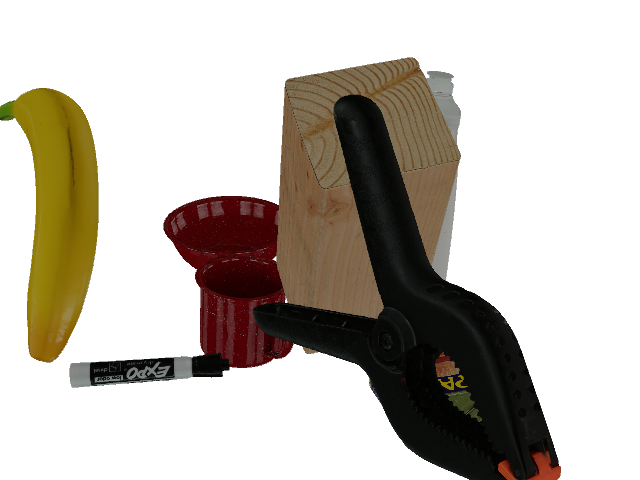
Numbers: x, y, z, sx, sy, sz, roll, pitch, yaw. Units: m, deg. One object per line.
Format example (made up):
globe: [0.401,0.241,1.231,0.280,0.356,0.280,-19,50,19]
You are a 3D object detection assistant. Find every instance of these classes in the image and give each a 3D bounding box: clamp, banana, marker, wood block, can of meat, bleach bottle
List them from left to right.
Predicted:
banana: [-0.157,-0.026,0.632,0.037,0.198,0.070,11,-44,-34]
marker: [-0.131,0.099,0.821,0.121,0.020,0.020,-4,0,-4]
wood block: [0.024,-0.017,0.735,0.090,0.090,0.206,-12,-33,-11]
clamp: [0.045,0.037,0.540,0.036,0.165,0.210,-13,42,-38]
bleach bottle: [0.109,-0.052,1.133,0.068,0.251,0.103,-1,23,-23]
can of meat: [0.105,0.139,0.983,0.102,0.057,0.084,-6,31,-21]

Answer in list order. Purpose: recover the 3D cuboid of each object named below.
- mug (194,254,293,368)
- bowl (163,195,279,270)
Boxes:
mug: [-0.067,0.074,1.031,0.117,0.081,0.093,25,33,37]
bowl: [-0.113,0.002,1.323,0.162,0.055,0.162,1,27,-1]
